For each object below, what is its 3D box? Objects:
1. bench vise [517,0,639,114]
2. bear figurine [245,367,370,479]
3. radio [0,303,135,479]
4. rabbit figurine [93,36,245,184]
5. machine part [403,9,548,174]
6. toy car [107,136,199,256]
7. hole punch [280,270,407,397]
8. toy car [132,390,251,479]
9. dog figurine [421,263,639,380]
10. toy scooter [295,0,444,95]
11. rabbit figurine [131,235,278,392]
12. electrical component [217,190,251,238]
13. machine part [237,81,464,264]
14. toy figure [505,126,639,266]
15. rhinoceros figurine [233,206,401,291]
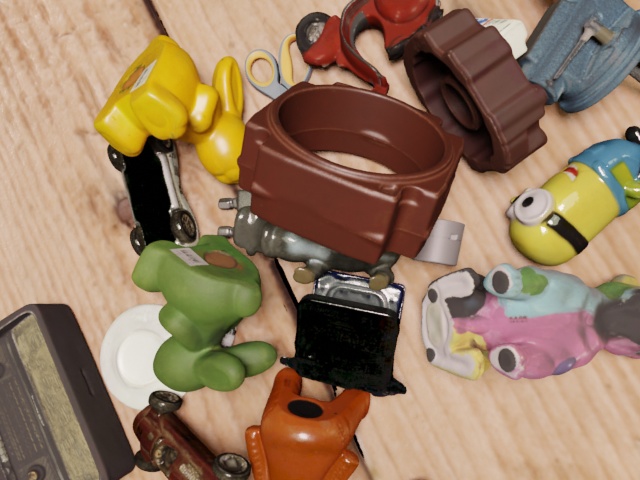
[{"bbox_3d":[0.322,-0.213,0.566,0.240,0.129,0.223,32,79,-9],"label":"bench vise"},{"bbox_3d":[-0.020,0.258,0.577,0.120,0.132,0.195,9,103,12],"label":"bear figurine"},{"bbox_3d":[-0.330,0.202,0.640,0.131,0.073,0.229,-29,79,5],"label":"radio"},{"bbox_3d":[-0.147,-0.139,0.625,0.122,0.173,0.162,-24,40,35],"label":"rabbit figurine"},{"bbox_3d":[0.155,-0.149,0.552,0.056,0.179,0.179,-35,79,0],"label":"machine part"},{"bbox_3d":[-0.204,-0.059,0.662,0.074,0.056,0.201,-21,79,13],"label":"toy car"},{"bbox_3d":[0.034,0.098,0.596,0.142,0.092,0.115,10,116,7],"label":"hole punch"},{"bbox_3d":[-0.145,0.240,0.575,0.202,0.053,0.089,24,98,44],"label":"toy car"},{"bbox_3d":[0.239,0.083,0.553,0.219,0.191,0.108,2,79,-24],"label":"dog figurine"},{"bbox_3d":[0.072,-0.237,0.627,0.184,0.075,0.135,-31,79,8],"label":"toy scooter"},{"bbox_3d":[-0.123,0.099,0.595,0.159,0.121,0.170,29,112,22],"label":"rabbit figurine"},{"bbox_3d":[-0.079,-0.029,0.653,0.094,0.021,0.063,-2,83,9],"label":"electrical component"},{"bbox_3d":[0.035,-0.081,0.549,0.202,0.201,0.087,22,129,12],"label":"machine part"},{"bbox_3d":[0.283,-0.046,0.566,0.180,0.082,0.089,-33,79,2],"label":"toy figure"},{"bbox_3d":[-0.001,-0.002,0.594,0.190,0.112,0.073,8,108,-3],"label":"rhinoceros figurine"}]
